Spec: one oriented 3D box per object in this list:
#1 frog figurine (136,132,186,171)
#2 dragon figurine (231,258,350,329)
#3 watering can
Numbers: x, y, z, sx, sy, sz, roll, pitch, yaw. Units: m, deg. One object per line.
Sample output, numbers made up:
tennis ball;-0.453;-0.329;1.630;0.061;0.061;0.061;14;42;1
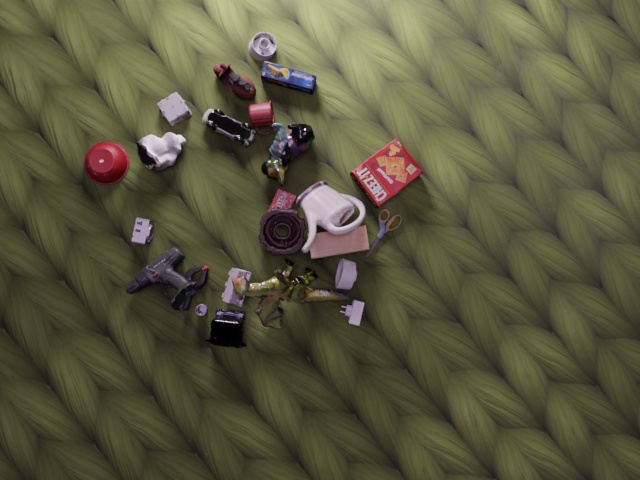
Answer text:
frog figurine;-0.566;-0.328;1.846;0.138;0.120;0.162;35;49;8
dragon figurine;-0.117;0.210;1.807;0.407;0.124;0.240;29;108;-20
watering can;0.005;-0.089;1.770;0.227;0.101;0.352;40;46;23
